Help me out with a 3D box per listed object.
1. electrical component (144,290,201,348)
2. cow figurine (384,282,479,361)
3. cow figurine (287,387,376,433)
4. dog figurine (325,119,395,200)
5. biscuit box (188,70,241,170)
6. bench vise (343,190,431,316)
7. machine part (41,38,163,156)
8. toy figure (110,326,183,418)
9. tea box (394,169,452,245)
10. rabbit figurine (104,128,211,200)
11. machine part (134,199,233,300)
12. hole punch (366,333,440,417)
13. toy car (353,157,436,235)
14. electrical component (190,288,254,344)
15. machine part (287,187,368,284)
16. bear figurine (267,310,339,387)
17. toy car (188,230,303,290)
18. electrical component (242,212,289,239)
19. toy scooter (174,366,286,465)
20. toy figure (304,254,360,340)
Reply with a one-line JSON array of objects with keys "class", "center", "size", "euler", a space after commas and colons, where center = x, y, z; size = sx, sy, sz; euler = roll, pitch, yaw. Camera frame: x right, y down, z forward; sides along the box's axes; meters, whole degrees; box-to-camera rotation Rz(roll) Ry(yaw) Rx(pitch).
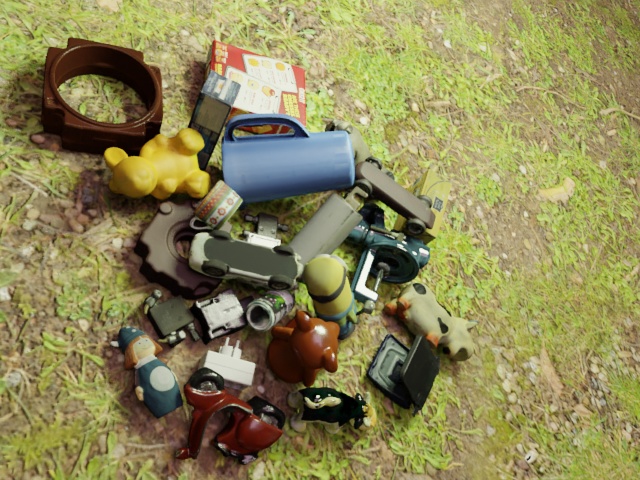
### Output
[{"class": "electrical component", "center": [-0.247, 0.129, 0.884], "size": [0.078, 0.045, 0.102], "euler": [-20, 76, -33]}, {"class": "cow figurine", "center": [0.240, 0.169, 1.106], "size": [0.127, 0.085, 0.195], "euler": [-40, 87, -30]}, {"class": "cow figurine", "center": [0.035, 0.288, 0.923], "size": [0.167, 0.098, 0.068], "euler": [11, 56, -22]}, {"class": "dog figurine", "center": [0.093, -0.170, 1.148], "size": [0.190, 0.172, 0.121], "euler": [14, 70, -14]}, {"class": "biscuit box", "center": [-0.206, -0.211, 0.981], "size": [0.059, 0.202, 0.063], "euler": [23, 56, -15]}, {"class": "bench vise", "center": [0.105, 0.037, 1.078], "size": [0.223, 0.129, 0.241], "euler": [29, 52, -7]}, {"class": "machine part", "center": [-0.393, -0.259, 0.979], "size": [0.201, 0.087, 0.201], "euler": [4, 63, -26]}, {"class": "toy figure", "center": [-0.266, 0.197, 0.835], "size": [0.154, 0.058, 0.064], "euler": [59, 13, 10]}, {"class": "tea box", "center": [0.227, -0.064, 1.205], "size": [0.068, 0.098, 0.169], "euler": [30, 57, -11]}, {"class": "rabbit figurine", "center": [-0.292, -0.122, 0.914], "size": [0.163, 0.121, 0.173], "euler": [6, 22, 16]}, {"class": "machine part", "center": [-0.231, 0.013, 0.946], "size": [0.179, 0.056, 0.179], "euler": [12, 61, -23]}, {"class": "hole punch", "center": [0.161, 0.250, 1.029], "size": [0.115, 0.092, 0.142], "euler": [59, 45, -29]}, {"class": "toy car", "center": [0.149, -0.086, 1.090], "size": [0.202, 0.053, 0.089], "euler": [34, 48, -14]}, {"class": "electrical component", "center": [-0.157, 0.126, 0.933], "size": [0.119, 0.048, 0.075], "euler": [-16, 75, -32]}, {"class": "machine part", "center": [-0.002, -0.003, 1.012], "size": [0.079, 0.079, 0.243], "euler": [40, 92, -5]}, {"class": "bear figurine", "center": [-0.013, 0.169, 0.897], "size": [0.132, 0.196, 0.120], "euler": [-31, 80, -37]}, {"class": "toy car", "center": [-0.123, 0.037, 0.923], "size": [0.202, 0.056, 0.073], "euler": [14, 60, -21]}, {"class": "electrical component", "center": [-0.106, -0.019, 1.050], "size": [0.094, 0.021, 0.063], "euler": [14, 60, -22]}, {"class": "toy scooter", "center": [-0.148, 0.292, 0.834], "size": [0.183, 0.075, 0.135], "euler": [36, 74, -21]}, {"class": "toy figure", "center": [0.023, 0.106, 0.964], "size": [0.082, 0.179, 0.089], "euler": [-9, 32, 4]}]
